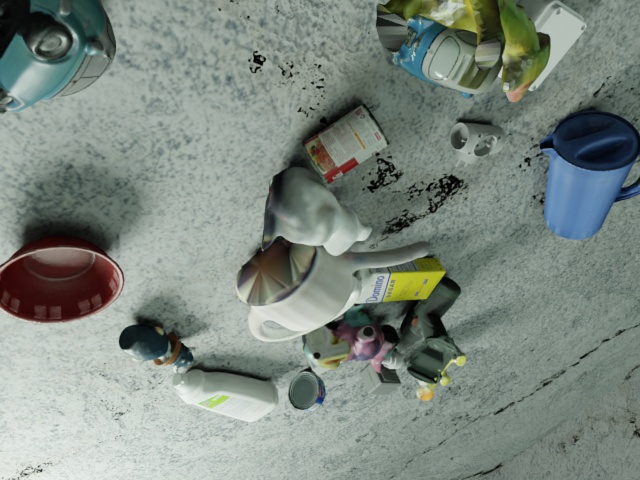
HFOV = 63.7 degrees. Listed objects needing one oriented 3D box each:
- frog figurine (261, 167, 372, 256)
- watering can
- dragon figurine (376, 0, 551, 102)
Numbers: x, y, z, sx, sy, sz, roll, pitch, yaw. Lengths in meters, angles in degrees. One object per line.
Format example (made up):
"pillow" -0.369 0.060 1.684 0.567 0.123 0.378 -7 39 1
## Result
"frog figurine" 0.002 -0.037 0.732 0.159 0.121 0.139 7 14 -9
"watering can" 0.008 0.062 0.875 0.345 0.106 0.221 -35 -41 11
"dragon figurine" 0.148 -0.316 0.514 0.122 0.403 0.247 6 39 48
